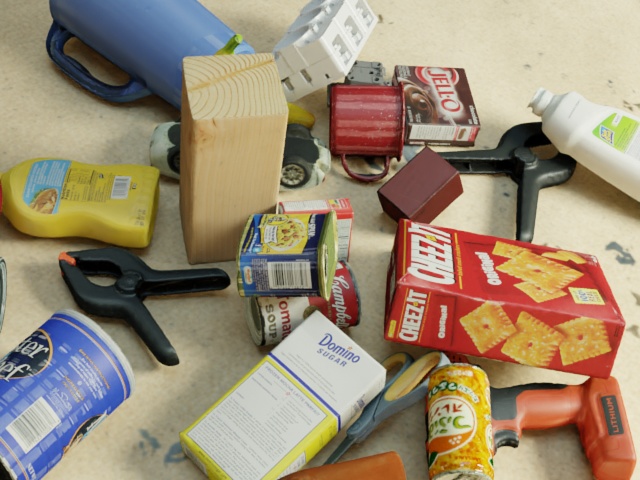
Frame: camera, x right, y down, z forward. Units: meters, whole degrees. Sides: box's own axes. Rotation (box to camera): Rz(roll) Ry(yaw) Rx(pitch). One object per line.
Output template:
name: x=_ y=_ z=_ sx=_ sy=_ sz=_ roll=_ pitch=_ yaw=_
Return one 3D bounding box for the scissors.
scissors: x=0.035 y=0.167 z=0.994 sx=0.201 sy=0.016 sz=0.096 roll=-38 pitch=19 yaw=-7

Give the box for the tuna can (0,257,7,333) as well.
tuna can: x=-0.318 y=0.056 z=1.001 sx=0.033 sy=0.086 sz=0.086 roll=5 pitch=49 yaw=-7

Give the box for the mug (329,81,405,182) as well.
mug: x=0.052 y=-0.124 z=1.217 sx=0.081 sy=0.093 sz=0.117 roll=1 pitch=85 yaw=-1

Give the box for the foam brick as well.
foam brick: x=0.110 y=-0.053 z=1.162 sx=0.078 sy=0.053 sz=0.051 roll=-42 pitch=63 yaw=-8

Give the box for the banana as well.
banana: x=-0.074 y=-0.161 z=1.189 sx=0.070 sy=0.197 sz=0.037 roll=-11 pitch=67 yaw=21

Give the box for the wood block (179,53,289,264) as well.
wood block: x=-0.091 y=-0.078 z=1.069 sx=0.090 sy=0.206 sz=0.090 roll=-5 pitch=50 yaw=-12

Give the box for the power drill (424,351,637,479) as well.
power drill: x=0.189 y=0.184 z=0.982 sx=0.187 sy=0.057 sz=0.184 roll=4 pitch=49 yaw=-5

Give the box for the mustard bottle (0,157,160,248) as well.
mustard bottle: x=-0.267 y=-0.043 z=1.112 sx=0.191 sy=0.058 sz=0.096 roll=6 pitch=49 yaw=-3

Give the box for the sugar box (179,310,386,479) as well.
sugar box: x=-0.032 y=0.154 z=0.965 sx=0.176 sy=0.048 sz=0.093 roll=-39 pitch=65 yaw=-23

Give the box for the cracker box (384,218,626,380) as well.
cracker box: x=0.174 y=0.052 z=1.046 sx=0.213 sy=0.072 sz=0.164 roll=11 pitch=23 yaw=1

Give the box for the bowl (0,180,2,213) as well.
bowl: x=-0.372 y=-0.033 z=1.062 sx=0.162 sy=0.055 sz=0.162 roll=-8 pitch=70 yaw=22

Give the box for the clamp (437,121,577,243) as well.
clamp: x=0.236 y=-0.077 z=1.228 sx=0.209 sy=0.036 sz=0.165 roll=-26 pitch=59 yaw=-27

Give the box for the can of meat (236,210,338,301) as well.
can of meat: x=-0.030 y=0.014 z=1.008 sx=0.084 sy=0.057 sz=0.102 roll=-1 pitch=28 yaw=8

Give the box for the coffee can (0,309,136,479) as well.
coffee can: x=-0.245 y=0.142 z=0.926 sx=0.103 sy=0.103 sz=0.140 roll=32 pitch=53 yaw=19

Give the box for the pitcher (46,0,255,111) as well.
pitcher: x=-0.200 y=-0.236 z=1.254 sx=0.243 sy=0.149 sz=0.144 roll=39 pitch=40 yaw=20

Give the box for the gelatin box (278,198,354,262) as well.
gelatin box: x=-0.007 y=0.001 z=1.090 sx=0.073 sy=0.089 sz=0.030 roll=-3 pitch=37 yaw=-11

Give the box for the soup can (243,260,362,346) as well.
soup can: x=-0.018 y=0.062 z=1.049 sx=0.102 sy=0.068 sz=0.068 roll=-11 pitch=52 yaw=-16

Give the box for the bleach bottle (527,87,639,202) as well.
bleach bottle: x=0.356 y=-0.104 z=1.224 sx=0.251 sy=0.068 sz=0.102 roll=32 pitch=53 yaw=7

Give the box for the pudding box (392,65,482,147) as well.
pudding box: x=0.138 y=-0.163 z=1.286 sx=0.090 sy=0.039 sz=0.113 roll=0 pitch=50 yaw=-9

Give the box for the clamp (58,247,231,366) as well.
clamp: x=-0.185 y=0.059 z=1.049 sx=0.171 sy=0.039 sz=0.120 roll=12 pitch=44 yaw=10
